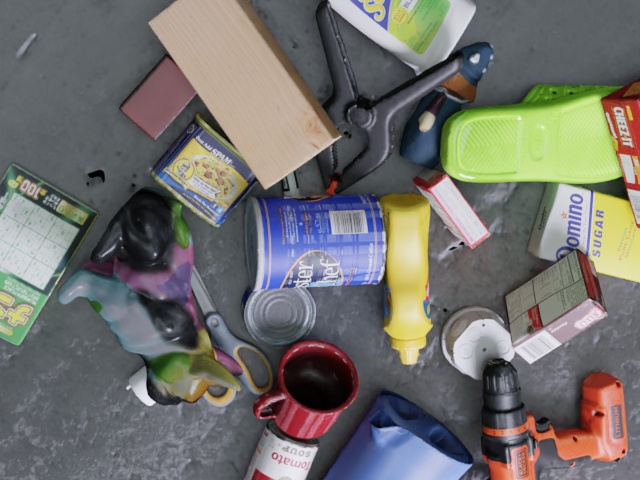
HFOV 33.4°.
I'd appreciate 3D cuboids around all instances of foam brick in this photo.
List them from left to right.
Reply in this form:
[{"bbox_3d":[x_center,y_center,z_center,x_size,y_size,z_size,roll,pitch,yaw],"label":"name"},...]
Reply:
[{"bbox_3d":[-0.171,-0.155,1.148,0.051,0.053,0.078,41,95,-14],"label":"foam brick"}]

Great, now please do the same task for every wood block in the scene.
[{"bbox_3d":[-0.075,-0.166,1.115,0.091,0.090,0.206,-35,93,10],"label":"wood block"}]

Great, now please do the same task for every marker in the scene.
[{"bbox_3d":[-0.041,-0.100,1.194,0.020,0.020,0.121,-12,103,-5],"label":"marker"}]

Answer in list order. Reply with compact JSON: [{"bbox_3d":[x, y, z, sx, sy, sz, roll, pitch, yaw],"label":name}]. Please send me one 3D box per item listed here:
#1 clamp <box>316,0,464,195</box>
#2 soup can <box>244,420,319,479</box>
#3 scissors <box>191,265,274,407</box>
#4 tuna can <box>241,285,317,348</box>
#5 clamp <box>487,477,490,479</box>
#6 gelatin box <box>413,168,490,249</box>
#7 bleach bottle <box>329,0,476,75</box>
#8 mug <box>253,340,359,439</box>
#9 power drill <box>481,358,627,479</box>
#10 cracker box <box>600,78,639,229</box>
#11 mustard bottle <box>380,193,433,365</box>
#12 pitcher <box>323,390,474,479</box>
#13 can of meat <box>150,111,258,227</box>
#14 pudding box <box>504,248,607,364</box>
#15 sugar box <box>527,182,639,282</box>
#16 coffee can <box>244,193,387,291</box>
[{"bbox_3d":[0.038,-0.148,1.159,0.164,0.036,0.210,29,118,0],"label":"clamp"},{"bbox_3d":[-0.049,0.270,1.246,0.068,0.068,0.102,20,97,-11],"label":"soup can"},{"bbox_3d":[-0.133,0.110,1.227,0.096,0.016,0.201,-39,104,1],"label":"scissors"},{"bbox_3d":[-0.047,0.080,1.223,0.086,0.034,0.086,-2,102,-8],"label":"tuna can"},{"bbox_3d":[0.172,0.315,1.254,0.039,0.171,0.120,35,83,21],"label":"clamp"},{"bbox_3d":[0.149,-0.038,1.205,0.030,0.073,0.089,-39,104,1],"label":"gelatin box"},{"bbox_3d":[0.038,-0.280,1.147,0.250,0.068,0.102,30,100,-10],"label":"bleach bottle"},{"bbox_3d":[-0.022,0.176,1.203,0.117,0.082,0.093,-16,62,-27],"label":"mug"},{"bbox_3d":[0.271,0.213,1.253,0.187,0.057,0.184,-11,102,-26],"label":"power drill"},{"bbox_3d":[0.434,-0.125,1.196,0.213,0.072,0.164,-27,109,-18],"label":"cracker box"},{"bbox_3d":[0.097,0.047,1.204,0.058,0.096,0.192,-2,102,2],"label":"mustard bottle"},{"bbox_3d":[0.065,0.310,1.247,0.149,0.145,0.243,35,99,-1],"label":"pitcher"},{"bbox_3d":[-0.122,-0.076,1.170,0.102,0.057,0.084,40,96,-14],"label":"can of meat"},{"bbox_3d":[0.266,0.075,1.214,0.114,0.090,0.039,-37,118,28],"label":"pudding box"},{"bbox_3d":[0.342,-0.006,1.253,0.176,0.048,0.093,12,100,-11],"label":"sugar box"},{"bbox_3d":[-0.008,0.001,1.172,0.140,0.103,0.103,-3,102,-12],"label":"coffee can"}]
